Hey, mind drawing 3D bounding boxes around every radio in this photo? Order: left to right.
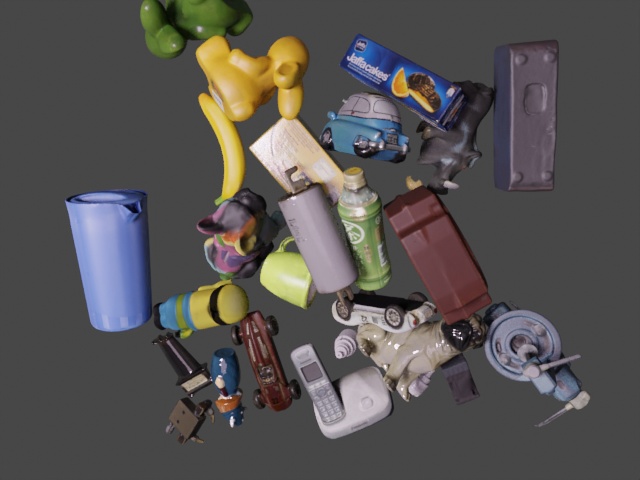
[{"bbox_3d":[0.317,-0.189,0.837,0.073,0.131,0.229,-3,102,8],"label":"radio"}]

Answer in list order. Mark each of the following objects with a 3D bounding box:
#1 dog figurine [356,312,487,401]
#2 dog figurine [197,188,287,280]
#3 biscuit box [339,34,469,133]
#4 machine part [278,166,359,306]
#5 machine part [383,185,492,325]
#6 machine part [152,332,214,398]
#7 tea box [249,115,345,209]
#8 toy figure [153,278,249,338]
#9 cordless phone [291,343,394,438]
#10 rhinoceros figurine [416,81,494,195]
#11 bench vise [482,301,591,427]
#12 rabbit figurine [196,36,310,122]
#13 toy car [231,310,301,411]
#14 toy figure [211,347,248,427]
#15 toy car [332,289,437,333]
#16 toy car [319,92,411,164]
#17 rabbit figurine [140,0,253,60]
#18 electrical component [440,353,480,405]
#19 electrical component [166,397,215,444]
[{"bbox_3d":[0.172,0.159,0.936,0.190,0.121,0.172,-41,61,4],"label":"dog figurine"},{"bbox_3d":[-0.141,-0.001,0.880,0.108,0.219,0.191,33,103,1],"label":"dog figurine"},{"bbox_3d":[0.128,-0.247,0.838,0.203,0.059,0.062,38,103,25],"label":"biscuit box"},{"bbox_3d":[-0.002,-0.003,0.868,0.079,0.079,0.243,-21,103,10],"label":"machine part"},{"bbox_3d":[0.186,0.017,0.860,0.087,0.201,0.201,-31,98,9],"label":"machine part"},{"bbox_3d":[-0.267,0.237,1.038,0.084,0.039,0.138,-34,99,20],"label":"machine part"},{"bbox_3d":[-0.027,-0.125,0.917,0.098,0.068,0.169,-38,96,11],"label":"tea box"},{"bbox_3d":[-0.216,0.130,0.982,0.180,0.089,0.082,-10,108,6],"label":"toy figure"},{"bbox_3d":[0.039,0.257,0.991,0.147,0.089,0.184,-27,94,11],"label":"cordless phone"},{"bbox_3d":[0.219,-0.169,0.886,0.112,0.073,0.190,20,102,-10],"label":"rhinoceros figurine"},{"bbox_3d":[0.354,0.204,0.877,0.129,0.240,0.223,-33,82,15],"label":"bench vise"},{"bbox_3d":[-0.087,-0.268,0.856,0.173,0.163,0.121,-32,143,-17],"label":"rabbit figurine"},{"bbox_3d":[-0.103,0.232,1.014,0.089,0.053,0.202,-15,102,12],"label":"toy car"},{"bbox_3d":[-0.174,0.283,1.026,0.058,0.064,0.154,13,112,47],"label":"toy figure"},{"bbox_3d":[0.104,0.119,0.907,0.202,0.073,0.056,1,106,49],"label":"toy car"},{"bbox_3d":[0.074,-0.180,0.845,0.109,0.162,0.102,4,101,-28],"label":"toy car"},{"bbox_3d":[-0.214,-0.343,0.859,0.170,0.159,0.121,-31,108,26],"label":"rabbit figurine"},{"bbox_3d":[0.241,0.224,0.965,0.048,0.075,0.119,-23,103,7],"label":"electrical component"},{"bbox_3d":[-0.254,0.356,1.061,0.078,0.045,0.102,32,102,27],"label":"electrical component"}]
